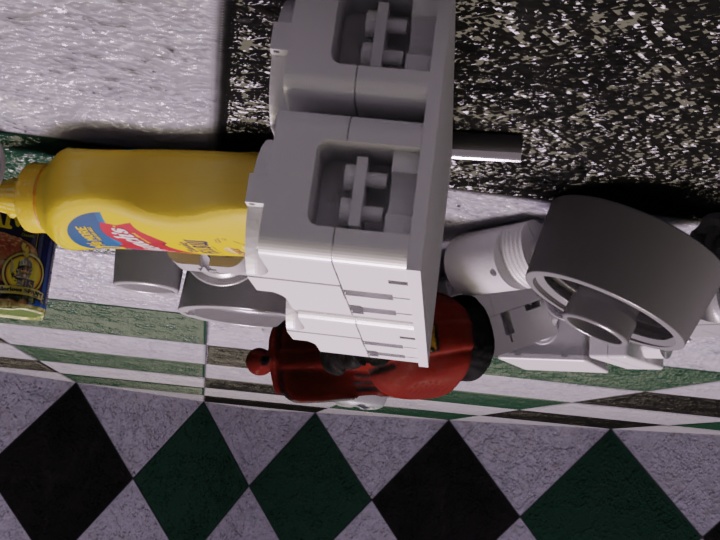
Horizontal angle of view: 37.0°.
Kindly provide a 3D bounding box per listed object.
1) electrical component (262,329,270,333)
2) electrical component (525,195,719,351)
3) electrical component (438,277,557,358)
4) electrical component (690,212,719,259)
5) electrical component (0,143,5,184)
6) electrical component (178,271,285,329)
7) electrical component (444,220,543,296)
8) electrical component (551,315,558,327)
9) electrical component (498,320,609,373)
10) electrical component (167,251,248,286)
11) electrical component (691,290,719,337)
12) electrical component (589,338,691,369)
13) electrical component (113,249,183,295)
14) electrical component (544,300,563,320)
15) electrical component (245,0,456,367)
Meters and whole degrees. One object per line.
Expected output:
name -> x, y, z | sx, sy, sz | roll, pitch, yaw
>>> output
electrical component -> -0.082, 0.029, 0.982 | 0.076, 0.047, 0.083 | 8, 169, -11
electrical component -> 0.148, 0.009, 0.625 | 0.108, 0.060, 0.108 | 26, 171, 5
electrical component -> 0.071, 0.038, 0.865 | 0.089, 0.061, 0.150 | -16, -178, -30
electrical component -> 0.224, -0.013, 0.635 | 0.061, 0.035, 0.035 | 11, 168, -40
electrical component -> -0.236, -0.060, 0.599 | 0.065, 0.044, 0.044 | 4, 171, 34
electrical component -> -0.083, 0.008, 0.830 | 0.108, 0.060, 0.108 | 5, 170, 1
electrical component -> 0.097, -0.008, 0.701 | 0.043, 0.043, 0.081 | 12, 167, -33
electrical component -> 0.141, 0.037, 0.944 | 0.061, 0.035, 0.035 | 9, 169, -3
electrical component -> 0.192, 0.070, 1.058 | 0.100, 0.048, 0.100 | 0, 168, 27
electrical component -> -0.090, -0.022, 0.686 | 0.078, 0.058, 0.057 | 5, 167, 5
electrical component -> 0.233, 0.015, 0.737 | 0.089, 0.050, 0.056 | 14, 166, -40
electrical component -> 0.264, 0.063, 0.987 | 0.076, 0.047, 0.083 | -3, 167, 38
electrical component -> -0.160, -0.008, 0.818 | 0.055, 0.047, 0.055 | 5, 169, 1
electrical component -> 0.192, 0.023, 0.819 | 0.079, 0.043, 0.077 | -3, 167, 36
electrical component -> 0.002, -0.031, 0.432 | 0.060, 0.105, 0.186 | 6, 166, 6
